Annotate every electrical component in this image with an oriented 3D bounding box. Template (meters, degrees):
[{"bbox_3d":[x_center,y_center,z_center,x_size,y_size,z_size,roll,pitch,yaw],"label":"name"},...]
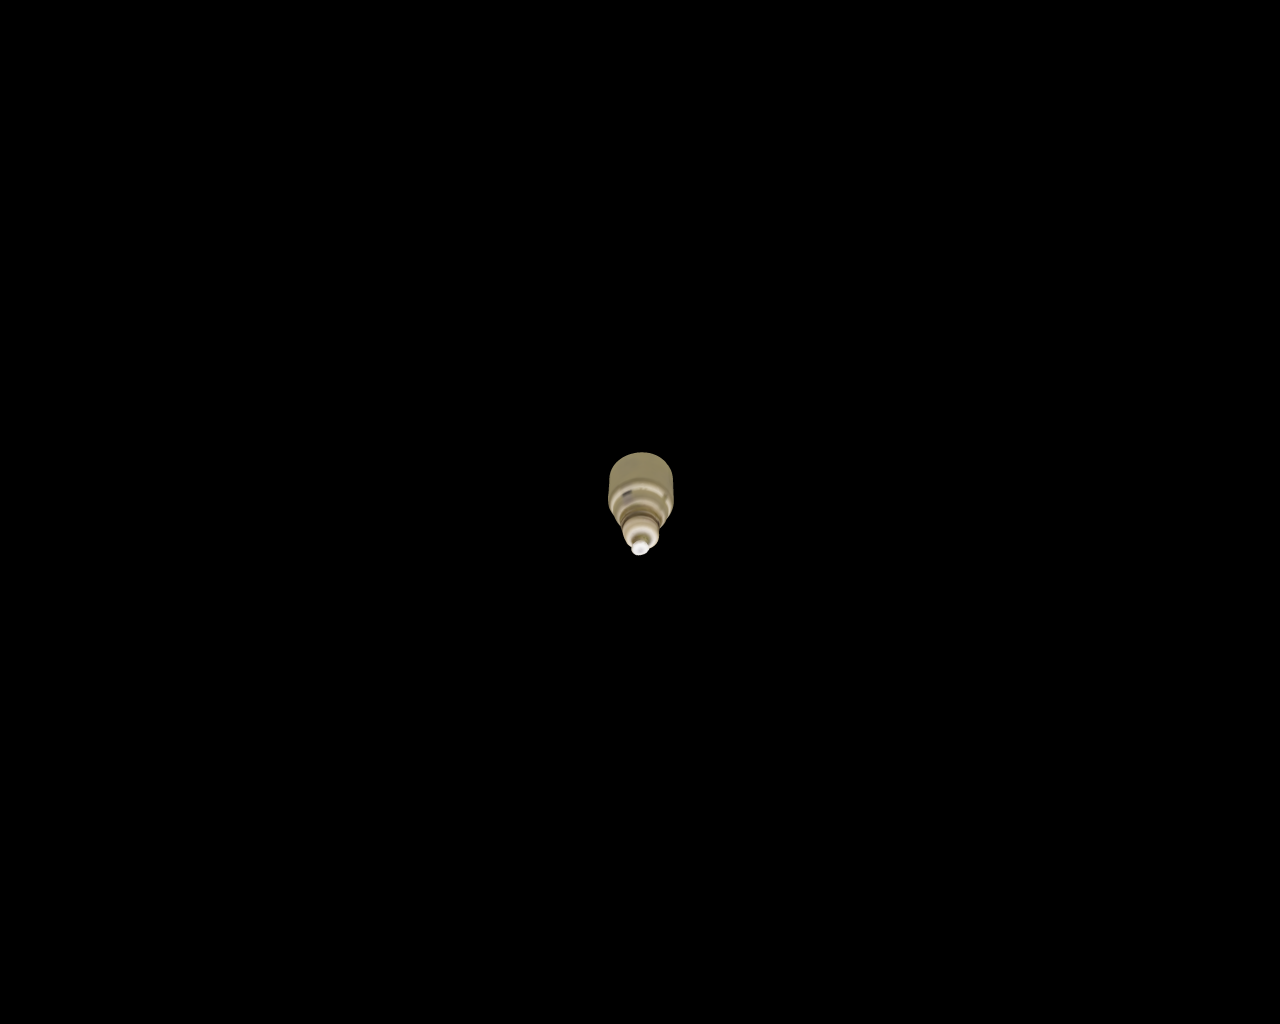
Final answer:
[{"bbox_3d":[0.001,-0.003,0.650,0.040,0.040,0.078,0,40,0],"label":"electrical component"}]
